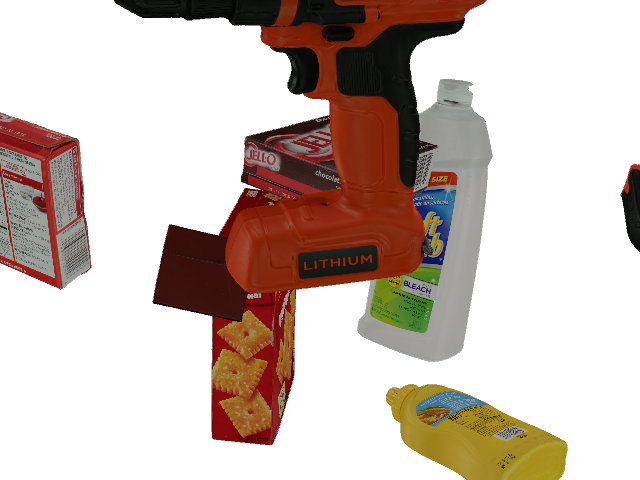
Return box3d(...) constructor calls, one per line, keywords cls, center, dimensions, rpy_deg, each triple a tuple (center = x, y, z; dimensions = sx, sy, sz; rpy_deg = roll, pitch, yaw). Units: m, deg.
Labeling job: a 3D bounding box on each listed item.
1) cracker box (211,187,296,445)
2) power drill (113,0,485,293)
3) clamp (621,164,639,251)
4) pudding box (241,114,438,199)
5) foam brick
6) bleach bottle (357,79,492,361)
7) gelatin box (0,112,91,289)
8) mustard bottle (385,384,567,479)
box3d(cls="cracker box", center=(-0.063, 0.074, 1.091), dimensions=(0.072, 0.214, 0.164), rpy_deg=(6, 22, 5))
box3d(cls="power drill", center=(-0.009, -0.066, 0.519), dimensions=(0.184, 0.188, 0.057), rpy_deg=(-5, 33, -13))
box3d(cls="clamp", center=(0.268, 0.009, 0.699), dimensions=(0.120, 0.039, 0.171), rpy_deg=(-4, 46, -23))
box3d(cls="pudding box", center=(0.014, -0.053, 0.738), dimensions=(0.090, 0.039, 0.113), rpy_deg=(23, 25, 29))
box3d(cls="foam brick", center=(-0.096, 0.027, 0.892), dimensions=(0.078, 0.051, 0.053), rpy_deg=(13, 27, -5))
box3d(cls="bleach bottle", center=(0.099, -0.022, 0.975), dimensions=(0.103, 0.251, 0.067), rpy_deg=(19, 21, 35))
box3d(cls="gelatin box", center=(-0.169, -0.025, 0.607), dimensions=(0.073, 0.089, 0.030), rpy_deg=(19, 36, 25))
box3d(cls="mustard bottle", center=(0.134, 0.184, 1.029), dimensions=(0.096, 0.058, 0.192), rpy_deg=(-14, 25, -38))
